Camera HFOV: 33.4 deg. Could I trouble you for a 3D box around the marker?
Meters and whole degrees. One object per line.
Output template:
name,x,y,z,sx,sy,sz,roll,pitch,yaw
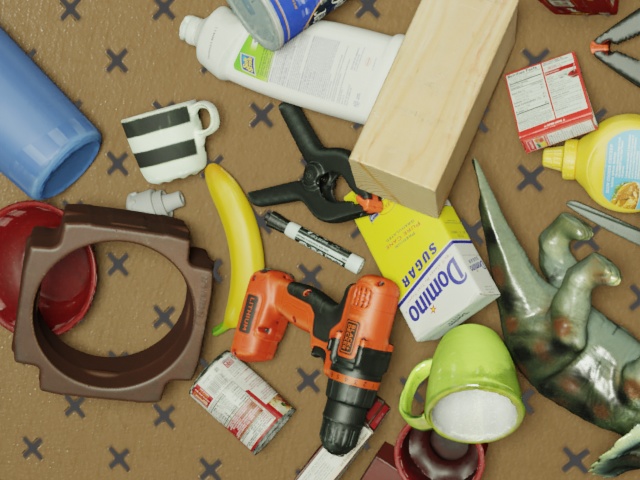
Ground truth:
marker,-0.008,0.001,1.167,0.121,0.020,0.020,28,104,12

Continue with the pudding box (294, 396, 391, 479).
pudding box,0.023,0.222,1.146,0.039,0.090,0.114,37,105,9

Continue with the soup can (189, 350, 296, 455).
soup can,-0.087,0.180,1.187,0.102,0.068,0.068,41,106,9

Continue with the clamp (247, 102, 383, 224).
clamp,-0.002,-0.077,1.124,0.172,0.039,0.120,18,104,36

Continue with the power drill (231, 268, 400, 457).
power drill,-0.009,0.114,1.112,0.188,0.057,0.184,14,87,42

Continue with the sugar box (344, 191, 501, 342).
sugar box,0.101,0.005,1.087,0.093,0.048,0.176,-41,63,32

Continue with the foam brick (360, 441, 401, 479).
foam brick,0.068,0.268,1.158,0.051,0.053,0.078,33,104,11

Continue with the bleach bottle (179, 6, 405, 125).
bleach bottle,-0.032,-0.199,1.129,0.251,0.068,0.102,20,98,17

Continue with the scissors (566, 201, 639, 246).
scissors,0.353,-0.005,1.058,0.202,0.016,0.096,42,105,8

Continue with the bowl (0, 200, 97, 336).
bowl,-0.321,0.032,1.247,0.162,0.055,0.162,2,97,17

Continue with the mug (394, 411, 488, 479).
mug,0.132,0.228,1.118,0.093,0.081,0.117,-1,96,17

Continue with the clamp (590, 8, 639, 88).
clamp,0.368,-0.196,1.019,0.210,0.036,0.164,9,98,16

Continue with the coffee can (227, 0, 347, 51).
coffee can,-0.018,-0.269,1.065,0.140,0.103,0.103,-37,85,-13

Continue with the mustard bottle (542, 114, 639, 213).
mustard bottle,0.314,-0.073,1.038,0.192,0.058,0.096,6,114,16

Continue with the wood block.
wood block,0.112,-0.139,1.037,0.090,0.091,0.206,22,79,13

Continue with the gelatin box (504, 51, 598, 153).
gelatin box,0.227,-0.136,1.050,0.073,0.030,0.089,-18,51,18

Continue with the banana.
banana,-0.095,0.014,1.185,0.070,0.037,0.198,1,97,17

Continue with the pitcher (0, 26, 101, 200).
pitcher,-0.372,-0.155,1.211,0.243,0.149,0.145,43,81,5

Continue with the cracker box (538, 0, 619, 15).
cracker box,0.239,-0.321,0.977,0.072,0.164,0.214,4,97,19
